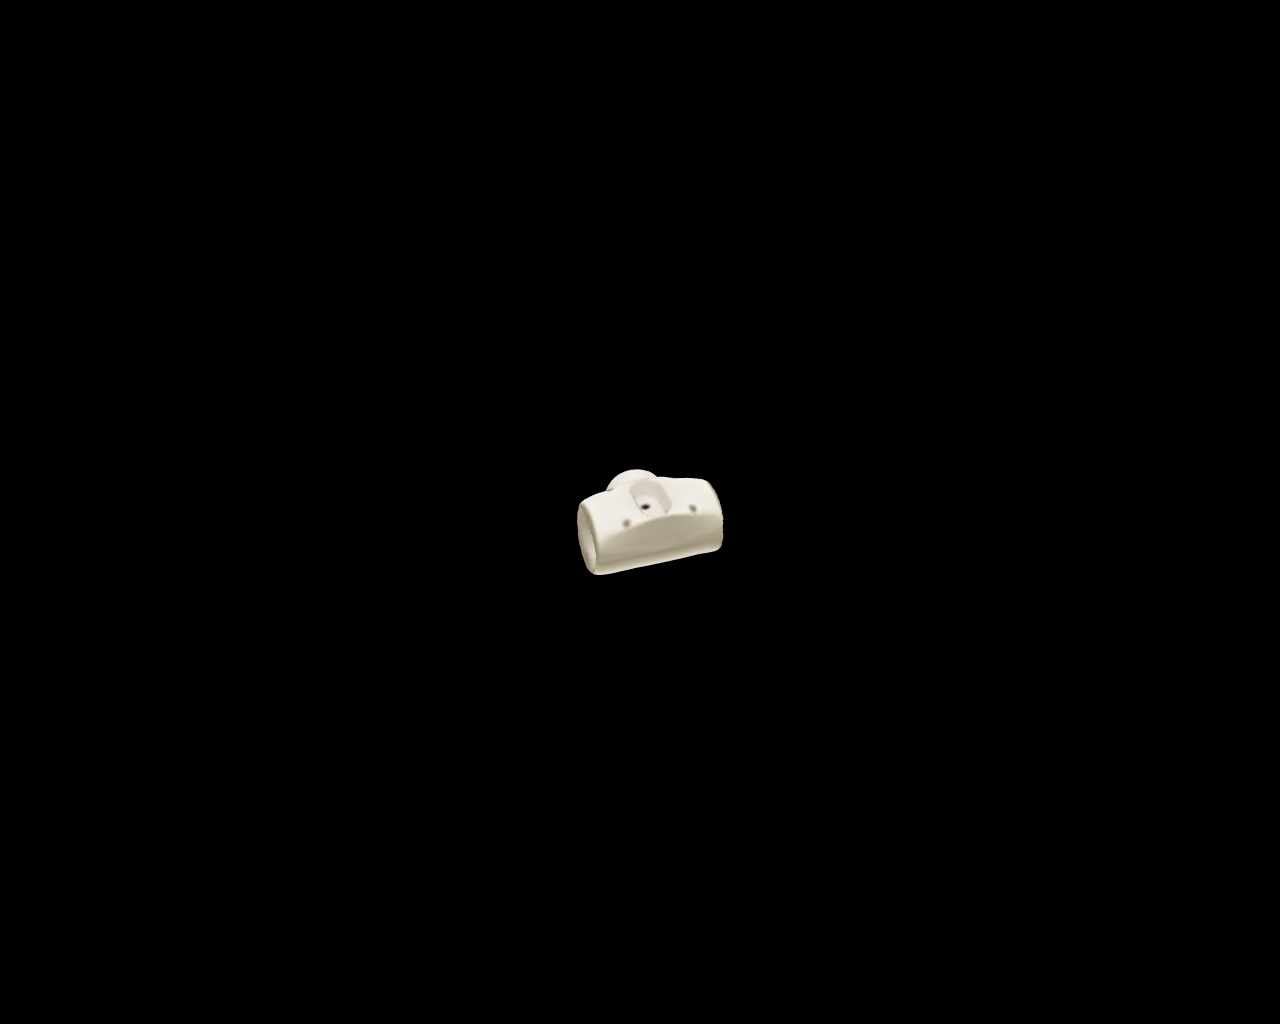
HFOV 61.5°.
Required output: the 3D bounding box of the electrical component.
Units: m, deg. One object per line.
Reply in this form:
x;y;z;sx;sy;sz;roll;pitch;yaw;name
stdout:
0.001;-0.003;0.650;0.077;0.043;0.079;-11;39;-13;electrical component
